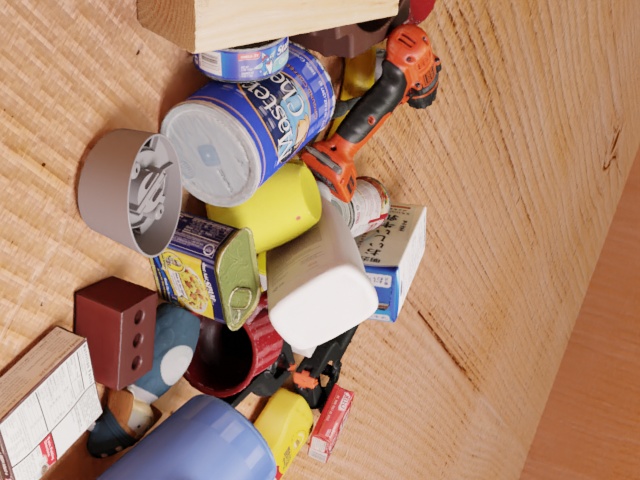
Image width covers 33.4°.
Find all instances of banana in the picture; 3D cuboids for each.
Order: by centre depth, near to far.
[{"bbox_3d":[0.035,-0.167,1.222,0.069,0.037,0.198,-4,110,-66],"label":"banana"}]

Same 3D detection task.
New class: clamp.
[{"bbox_3d":[-0.072,0.146,1.200,0.120,0.039,0.171,-66,156,-10],"label":"clamp"},{"bbox_3d":[0.006,0.174,1.369,0.209,0.036,0.164,-25,129,-71],"label":"clamp"}]

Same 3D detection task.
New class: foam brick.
[{"bbox_3d":[-0.176,0.079,0.916,0.052,0.051,0.078,-31,133,-57],"label":"foam brick"}]

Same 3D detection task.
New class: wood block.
[{"bbox_3d":[-0.039,-0.222,0.873,0.205,0.091,0.090,-18,125,-34],"label":"wood block"}]

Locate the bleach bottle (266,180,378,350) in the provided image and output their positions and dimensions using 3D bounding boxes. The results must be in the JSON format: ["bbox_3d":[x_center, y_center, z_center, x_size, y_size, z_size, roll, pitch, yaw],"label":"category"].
[{"bbox_3d":[-0.007,0.001,1.077,0.068,0.103,0.251,52,15,-28],"label":"bleach bottle"}]

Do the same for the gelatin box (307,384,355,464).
[{"bbox_3d":[0.014,0.230,1.327,0.089,0.030,0.073,98,17,-62],"label":"gelatin box"}]

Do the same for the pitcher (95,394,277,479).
[{"bbox_3d":[-0.147,0.249,0.922,0.242,0.149,0.145,-43,149,-29],"label":"pitcher"}]

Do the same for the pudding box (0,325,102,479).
[{"bbox_3d":[-0.228,0.138,0.861,0.113,0.039,0.090,-50,147,-44],"label":"pudding box"}]

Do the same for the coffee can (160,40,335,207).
[{"bbox_3d":[-0.063,-0.108,0.968,0.140,0.103,0.103,-47,145,-44],"label":"coffee can"}]

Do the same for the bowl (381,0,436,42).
[{"bbox_3d":[0.100,-0.304,1.246,0.161,0.055,0.162,-45,144,-46],"label":"bowl"}]

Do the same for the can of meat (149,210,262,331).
[{"bbox_3d":[-0.107,0.025,0.987,0.057,0.084,0.102,-52,149,-38],"label":"can of meat"}]

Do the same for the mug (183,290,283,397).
[{"bbox_3d":[-0.082,0.094,1.073,0.117,0.093,0.081,-54,167,20],"label":"mug"}]

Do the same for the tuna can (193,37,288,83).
[{"bbox_3d":[-0.070,-0.171,0.934,0.086,0.086,0.034,-46,146,-45],"label":"tuna can"}]

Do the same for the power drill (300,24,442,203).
[{"bbox_3d":[0.062,-0.133,1.170,0.187,0.057,0.184,-54,164,-3],"label":"power drill"}]

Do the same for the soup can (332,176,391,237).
[{"bbox_3d":[0.033,-0.037,1.265,0.102,0.069,0.068,-19,123,-60],"label":"soup can"}]

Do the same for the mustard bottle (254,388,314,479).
[{"bbox_3d":[-0.076,0.272,1.253,0.191,0.058,0.096,-55,157,-34],"label":"mustard bottle"}]

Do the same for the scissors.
[{"bbox_3d":[0.010,-0.127,1.175,0.201,0.016,0.096,-2,116,-52],"label":"scissors"}]

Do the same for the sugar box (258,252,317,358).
[{"bbox_3d":[-0.024,0.051,1.233,0.093,0.048,0.176,-60,156,-29],"label":"sugar box"}]
